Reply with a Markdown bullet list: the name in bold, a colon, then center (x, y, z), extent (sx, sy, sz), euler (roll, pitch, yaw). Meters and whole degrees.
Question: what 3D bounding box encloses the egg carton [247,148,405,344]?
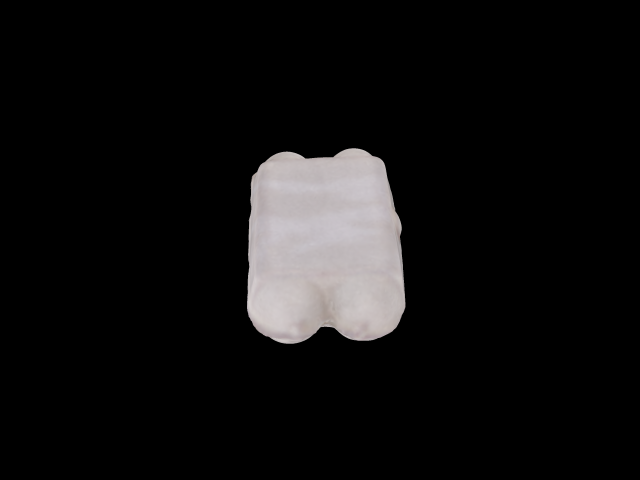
- **egg carton**: center (0.004, 0.001, 0.400), extent (0.107, 0.069, 0.150), euler (-3, 54, -2)
